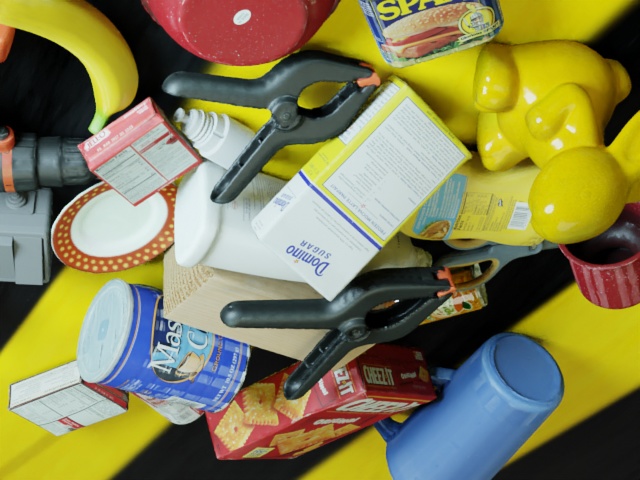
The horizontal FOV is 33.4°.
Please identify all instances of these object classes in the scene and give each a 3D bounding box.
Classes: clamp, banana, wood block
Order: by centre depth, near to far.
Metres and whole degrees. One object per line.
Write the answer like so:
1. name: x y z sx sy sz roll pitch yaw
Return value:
1. banana: -0.184 -0.144 0.794 0.069 0.037 0.197 -50 151 -8
2. clamp: -0.039 -0.112 0.860 0.171 0.039 0.120 -30 127 2
3. clamp: 0.021 0.070 0.988 0.210 0.036 0.164 -27 140 14
4. wood block: -0.043 0.049 1.055 0.205 0.090 0.091 21 137 -31

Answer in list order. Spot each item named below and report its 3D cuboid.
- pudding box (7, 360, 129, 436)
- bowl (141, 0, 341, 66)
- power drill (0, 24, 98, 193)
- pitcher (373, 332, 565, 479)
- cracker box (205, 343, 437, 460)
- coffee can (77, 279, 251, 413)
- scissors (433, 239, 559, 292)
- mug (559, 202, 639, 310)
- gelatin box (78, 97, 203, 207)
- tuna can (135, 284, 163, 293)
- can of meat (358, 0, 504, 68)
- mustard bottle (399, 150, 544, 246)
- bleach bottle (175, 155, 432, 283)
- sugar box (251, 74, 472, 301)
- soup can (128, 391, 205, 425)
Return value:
1. pudding box: -0.295 0.186 1.257 0.114 0.039 0.090 -23 139 20
2. bowl: -0.056 -0.178 0.774 0.162 0.055 0.162 -3 143 -3
3. power drill: -0.269 -0.105 0.847 0.184 0.057 0.188 -2 143 -8
4. pitcher: 0.178 0.212 1.284 0.149 0.145 0.243 0 142 -28
5. cracker box: 0.002 0.188 1.227 0.214 0.072 0.163 -28 157 28
6. coffee can: -0.154 0.107 1.058 0.140 0.103 0.103 21 137 -32
7. scissors: 0.200 -0.009 1.058 0.201 0.016 0.096 -22 117 -7
8. mug: 0.294 0.013 1.029 0.117 0.093 0.081 -3 142 24
9. gelatin box: -0.150 -0.073 0.894 0.073 0.030 0.089 -34 154 3
10. tuna can: -0.198 0.084 1.132 0.086 0.034 0.086 -3 144 -2
11. can of meat: 0.079 -0.180 0.785 0.102 0.057 0.084 -14 146 14
12. mustard bottle: 0.120 -0.042 0.974 0.191 0.058 0.096 2 135 -9
13. bleach bottle: -0.006 0.001 0.982 0.250 0.102 0.068 16 138 -25
14. sugar box: 0.034 -0.043 0.898 0.176 0.048 0.093 -44 116 7
15. soup can: -0.175 0.161 1.211 0.069 0.068 0.102 -18 142 18
